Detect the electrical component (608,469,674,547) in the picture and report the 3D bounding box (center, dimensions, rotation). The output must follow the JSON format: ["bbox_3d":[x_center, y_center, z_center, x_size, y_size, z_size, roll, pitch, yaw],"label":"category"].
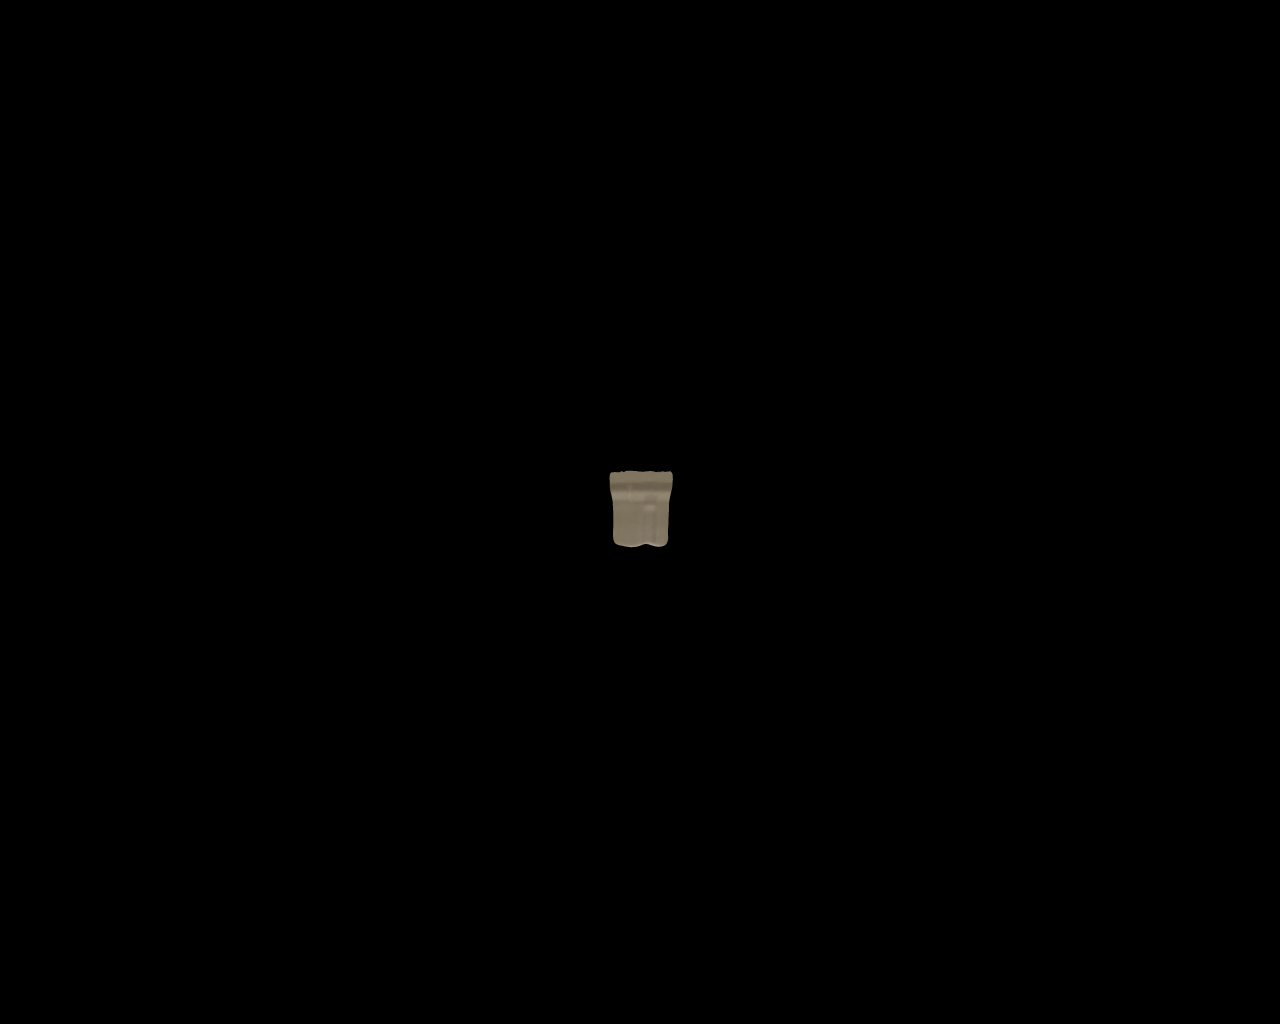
[{"bbox_3d":[0.001,-0.003,0.650,0.040,0.046,0.040,0,0,0],"label":"electrical component"}]
